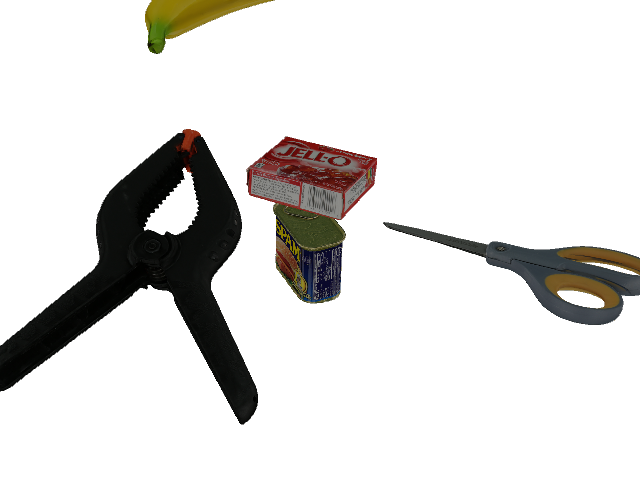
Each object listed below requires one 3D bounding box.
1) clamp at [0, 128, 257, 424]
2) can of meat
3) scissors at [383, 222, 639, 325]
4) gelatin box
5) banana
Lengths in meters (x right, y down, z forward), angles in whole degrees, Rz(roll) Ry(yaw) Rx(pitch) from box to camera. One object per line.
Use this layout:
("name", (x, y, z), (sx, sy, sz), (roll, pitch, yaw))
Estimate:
("clamp", (-0.094, 0.019, 0.671), (0.165, 0.210, 0.036), (13, -34, 11))
("can of meat", (-0.014, 0.011, 1.217), (0.057, 0.084, 0.102), (-15, 39, -21))
("scissors", (0.131, 0.021, 0.752), (0.202, 0.016, 0.096), (7, 30, 16))
("gelatin box", (-0.007, -0.055, 0.899), (0.089, 0.030, 0.073), (16, 32, 20))
("banana", (-0.043, -0.171, 0.729), (0.197, 0.070, 0.037), (-25, -33, -23))
